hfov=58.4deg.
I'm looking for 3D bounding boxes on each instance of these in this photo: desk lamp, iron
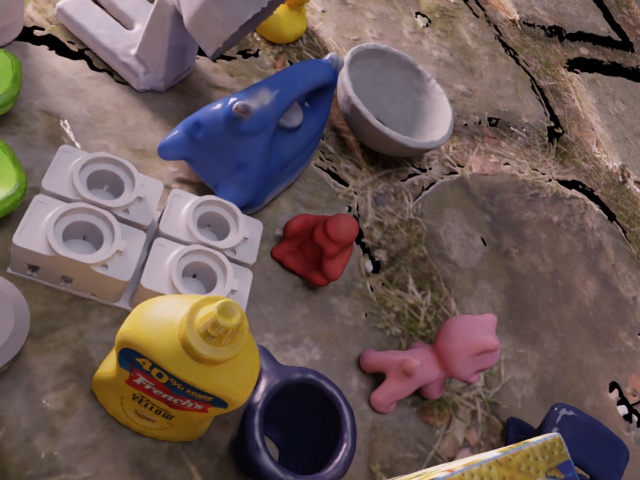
[{"bbox_3d":[-0.138,-0.244,0.556,0.203,0.213,0.118,40,49,-4],"label":"desk lamp"},{"bbox_3d":[-0.038,-0.139,0.601,0.118,0.141,0.259,45,49,0],"label":"iron"}]

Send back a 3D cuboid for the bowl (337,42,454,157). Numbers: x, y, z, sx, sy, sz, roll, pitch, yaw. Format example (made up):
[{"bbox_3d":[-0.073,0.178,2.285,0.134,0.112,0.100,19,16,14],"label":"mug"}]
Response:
[{"bbox_3d":[0.085,-0.167,0.739,0.168,0.074,0.167,16,55,-23],"label":"bowl"}]

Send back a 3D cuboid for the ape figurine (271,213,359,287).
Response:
[{"bbox_3d":[0.005,0.002,0.574,0.076,0.092,0.077,-6,65,-34],"label":"ape figurine"}]

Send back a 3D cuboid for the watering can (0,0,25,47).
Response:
[{"bbox_3d":[-0.294,-0.271,0.489,0.101,0.193,0.173,48,49,3],"label":"watering can"}]

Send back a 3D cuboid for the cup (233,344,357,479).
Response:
[{"bbox_3d":[-0.038,0.147,0.455,0.092,0.094,0.117,-25,77,-39],"label":"cup"}]

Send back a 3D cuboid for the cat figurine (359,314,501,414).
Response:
[{"bbox_3d":[0.120,0.113,0.559,0.128,0.117,0.067,-6,65,-34],"label":"cat figurine"}]

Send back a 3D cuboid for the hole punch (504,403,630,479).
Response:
[{"bbox_3d":[0.249,0.235,0.581,0.109,0.091,0.101,34,50,-9],"label":"hole punch"}]

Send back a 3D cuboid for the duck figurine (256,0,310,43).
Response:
[{"bbox_3d":[-0.040,-0.314,0.745,0.077,0.086,0.105,35,49,-8],"label":"duck figurine"}]
